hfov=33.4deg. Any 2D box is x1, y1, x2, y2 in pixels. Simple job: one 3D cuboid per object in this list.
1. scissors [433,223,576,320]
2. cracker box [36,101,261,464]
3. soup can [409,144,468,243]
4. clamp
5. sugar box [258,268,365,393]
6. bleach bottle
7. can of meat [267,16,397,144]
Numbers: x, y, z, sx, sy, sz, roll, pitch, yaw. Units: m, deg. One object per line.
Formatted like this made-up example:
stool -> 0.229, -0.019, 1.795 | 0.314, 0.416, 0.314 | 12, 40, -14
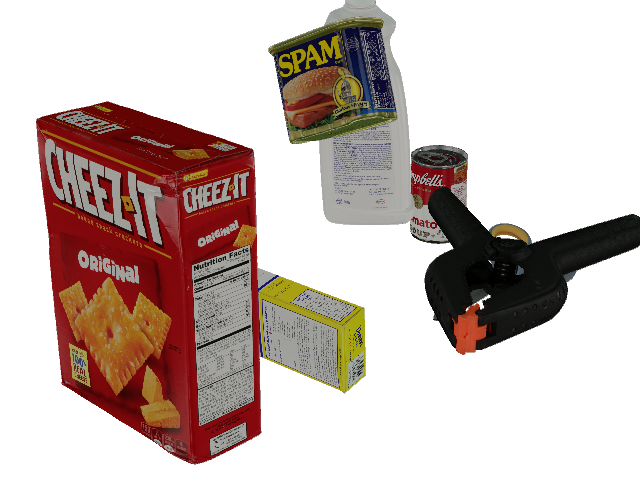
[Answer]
scissors -> 0.147, 0.024, 0.949 | 0.201, 0.016, 0.096 | -11, 39, -36
cracker box -> -0.121, 0.027, 0.742 | 0.164, 0.214, 0.071 | 21, 31, 41
soup can -> 0.142, -0.056, 1.284 | 0.068, 0.102, 0.068 | -1, 27, 0
clamp -> 0.121, 0.014, 0.748 | 0.165, 0.036, 0.209 | 12, 29, 27
sugar box -> -0.034, 0.090, 1.154 | 0.176, 0.093, 0.048 | 22, 38, 33
bleach bottle -> 0.049, -0.139, 1.094 | 0.102, 0.251, 0.068 | 0, 30, 0
can of meat -> 0.011, -0.132, 0.896 | 0.102, 0.084, 0.057 | -12, -1, 40
